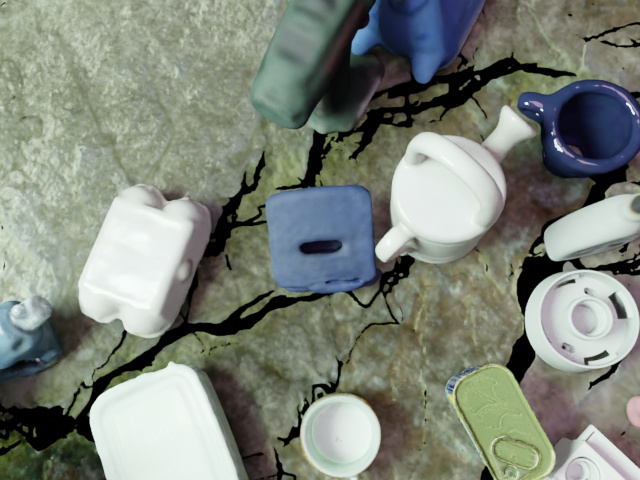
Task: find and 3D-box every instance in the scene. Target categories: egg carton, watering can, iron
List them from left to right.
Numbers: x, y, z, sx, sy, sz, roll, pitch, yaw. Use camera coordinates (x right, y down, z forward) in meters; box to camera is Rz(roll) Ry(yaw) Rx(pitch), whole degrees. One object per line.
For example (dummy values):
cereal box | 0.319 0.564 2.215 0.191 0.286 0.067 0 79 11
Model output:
egg carton | -0.178 0.021 0.591 0.107 0.069 0.150 18 81 8
iron | 0.129 -0.304 0.593 0.118 0.141 0.258 26 82 9
watering can | 0.118 -0.049 0.517 0.100 0.194 0.173 24 82 9

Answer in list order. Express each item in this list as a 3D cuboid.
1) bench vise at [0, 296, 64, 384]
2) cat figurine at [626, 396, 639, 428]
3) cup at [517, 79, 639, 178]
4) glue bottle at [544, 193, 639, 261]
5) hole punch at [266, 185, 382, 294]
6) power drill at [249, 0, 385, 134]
bench vise | -0.358 0.108 0.512 0.121 0.220 0.207 37 84 11
cat figurine | 0.340 0.190 0.491 0.067 0.118 0.128 -25 78 0
cup | 0.244 -0.103 0.568 0.117 0.095 0.092 25 82 9
glue bottle | 0.261 -0.017 0.510 0.078 0.173 0.037 -11 78 3
hole punch | 0.005 0.002 0.569 0.108 0.091 0.101 -5 78 4
power drill | 0.017 -0.196 0.547 0.075 0.208 0.230 27 82 10
